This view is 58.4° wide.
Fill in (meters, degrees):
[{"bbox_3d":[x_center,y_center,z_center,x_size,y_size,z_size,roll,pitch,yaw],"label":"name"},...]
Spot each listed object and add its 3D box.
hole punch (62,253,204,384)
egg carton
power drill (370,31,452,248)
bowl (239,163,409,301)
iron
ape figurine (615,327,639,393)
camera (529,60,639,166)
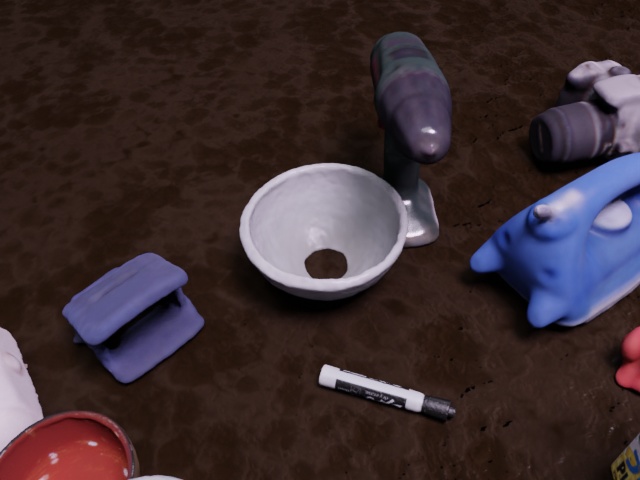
[{"bbox_3d":[-0.181,0.061,0.537,0.109,0.091,0.100,-38,57,-25],"label":"hole punch"},{"bbox_3d":[-0.302,0.141,0.490,0.107,0.069,0.150,-31,54,-21],"label":"egg carton"},{"bbox_3d":[0.088,-0.093,0.574,0.075,0.209,0.229,-4,49,1],"label":"power drill"},{"bbox_3d":[0.005,0.002,0.586,0.167,0.075,0.167,-2,49,2],"label":"bowl"},{"bbox_3d":[0.275,-0.029,0.549,0.259,0.141,0.118,-28,53,-19],"label":"iron"},{"bbox_3d":[0.299,0.094,0.474,0.076,0.092,0.077,-20,51,-13],"label":"ape figurine"},{"bbox_3d":[0.318,-0.149,0.677,0.137,0.101,0.143,-12,49,-6],"label":"camera"}]
